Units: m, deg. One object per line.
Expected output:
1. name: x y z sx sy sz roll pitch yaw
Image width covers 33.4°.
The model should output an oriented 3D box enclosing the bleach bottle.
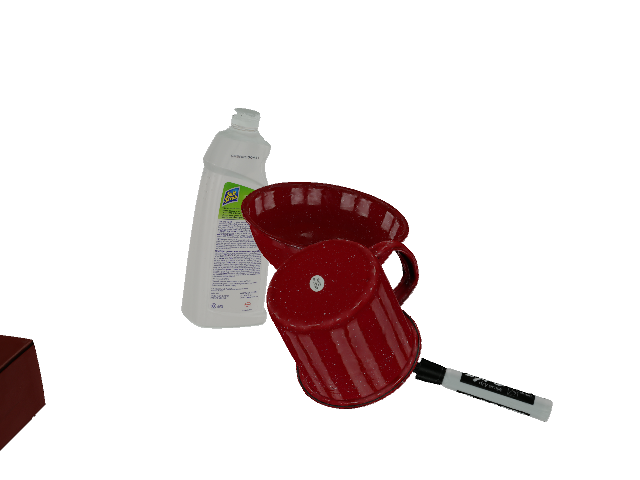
1. bleach bottle: -0.096 -0.026 1.228 0.102 0.251 0.068 -1 20 -34

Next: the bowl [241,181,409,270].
1. bowl: 0.001 -0.001 1.022 0.162 0.055 0.162 7 24 -3

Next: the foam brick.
1. foam brick: -0.223 0.101 0.686 0.053 0.051 0.078 6 29 22

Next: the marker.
1. marker: 0.135 0.126 0.904 0.121 0.020 0.020 18 2 6

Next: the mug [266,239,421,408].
1. mug: 0.022 0.046 0.731 0.117 0.081 0.093 -40 43 -15
